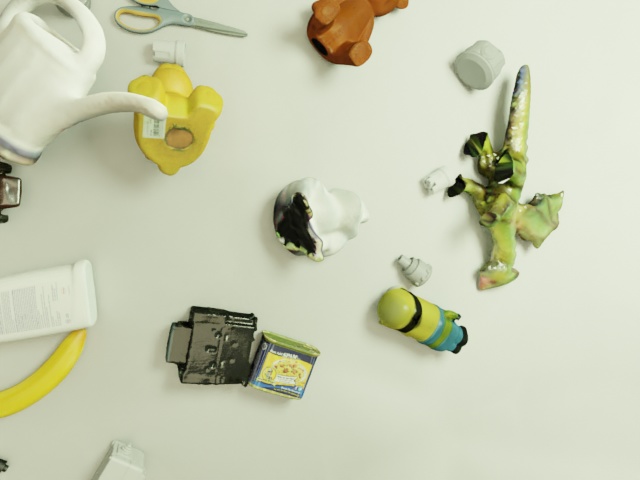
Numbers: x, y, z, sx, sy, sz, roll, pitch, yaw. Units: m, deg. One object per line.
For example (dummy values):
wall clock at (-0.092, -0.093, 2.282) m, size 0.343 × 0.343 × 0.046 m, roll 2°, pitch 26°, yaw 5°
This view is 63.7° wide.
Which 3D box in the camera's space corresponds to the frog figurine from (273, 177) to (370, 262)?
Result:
frog figurine at (0.003, -0.043, 0.859) m, size 0.162 × 0.121 × 0.137 m, roll -32°, pitch 93°, yaw -50°

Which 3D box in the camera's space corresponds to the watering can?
watering can at (-0.348, -0.190, 0.664) m, size 0.352 × 0.103 × 0.223 m, roll 44°, pitch 100°, yaw 25°

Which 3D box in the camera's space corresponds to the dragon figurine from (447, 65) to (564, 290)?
dragon figurine at (0.381, -0.097, 0.979) m, size 0.240 × 0.123 × 0.412 m, roll 28°, pitch 84°, yaw -33°
